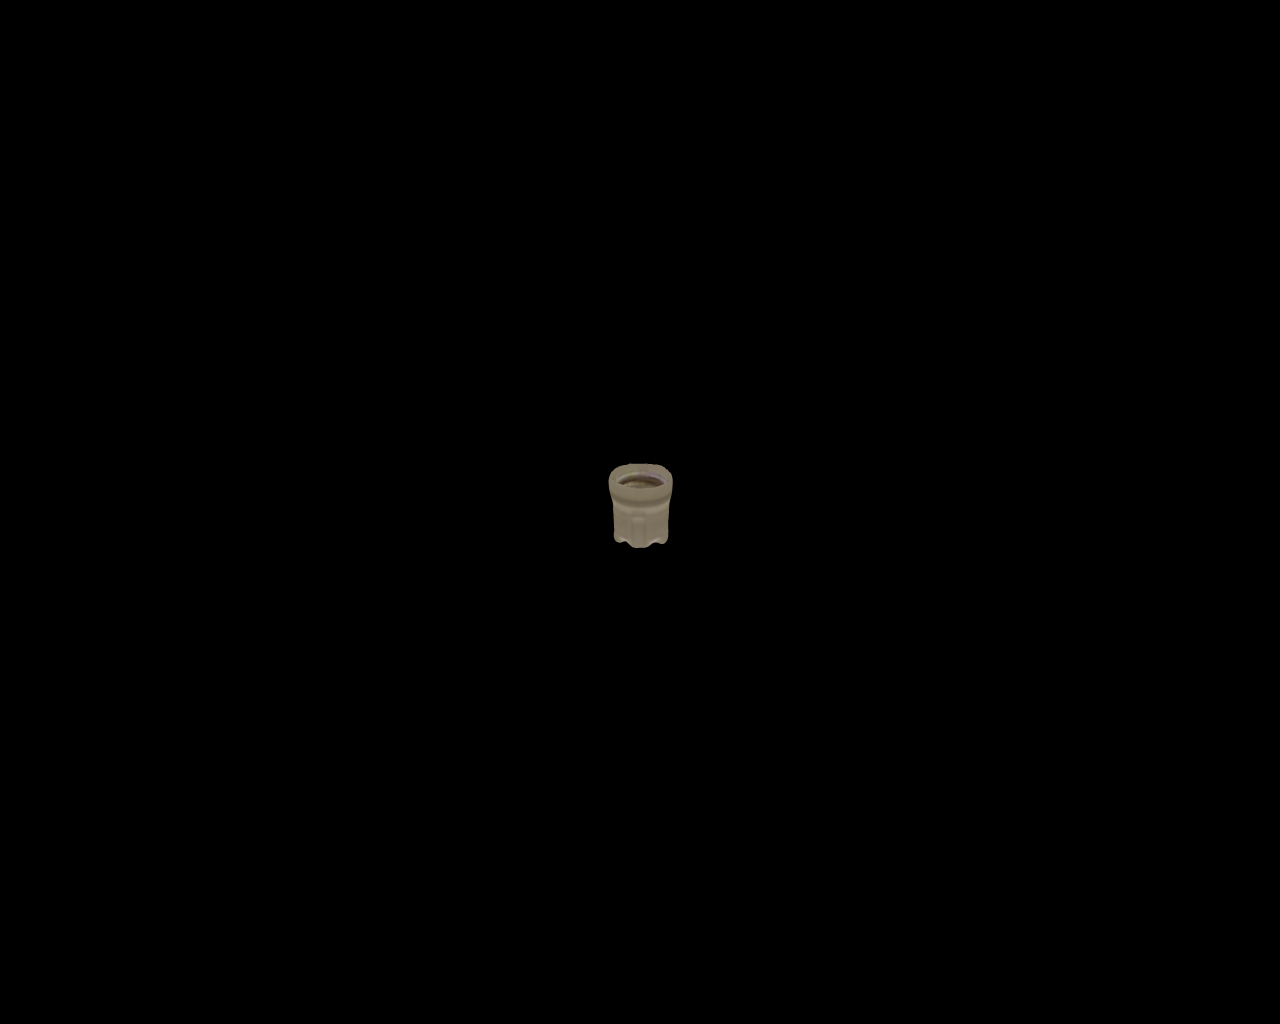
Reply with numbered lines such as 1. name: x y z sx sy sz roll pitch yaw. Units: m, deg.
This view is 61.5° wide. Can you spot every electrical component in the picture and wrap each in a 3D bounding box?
1. electrical component: 0.001 -0.003 0.650 0.040 0.046 0.040 0 28 0
